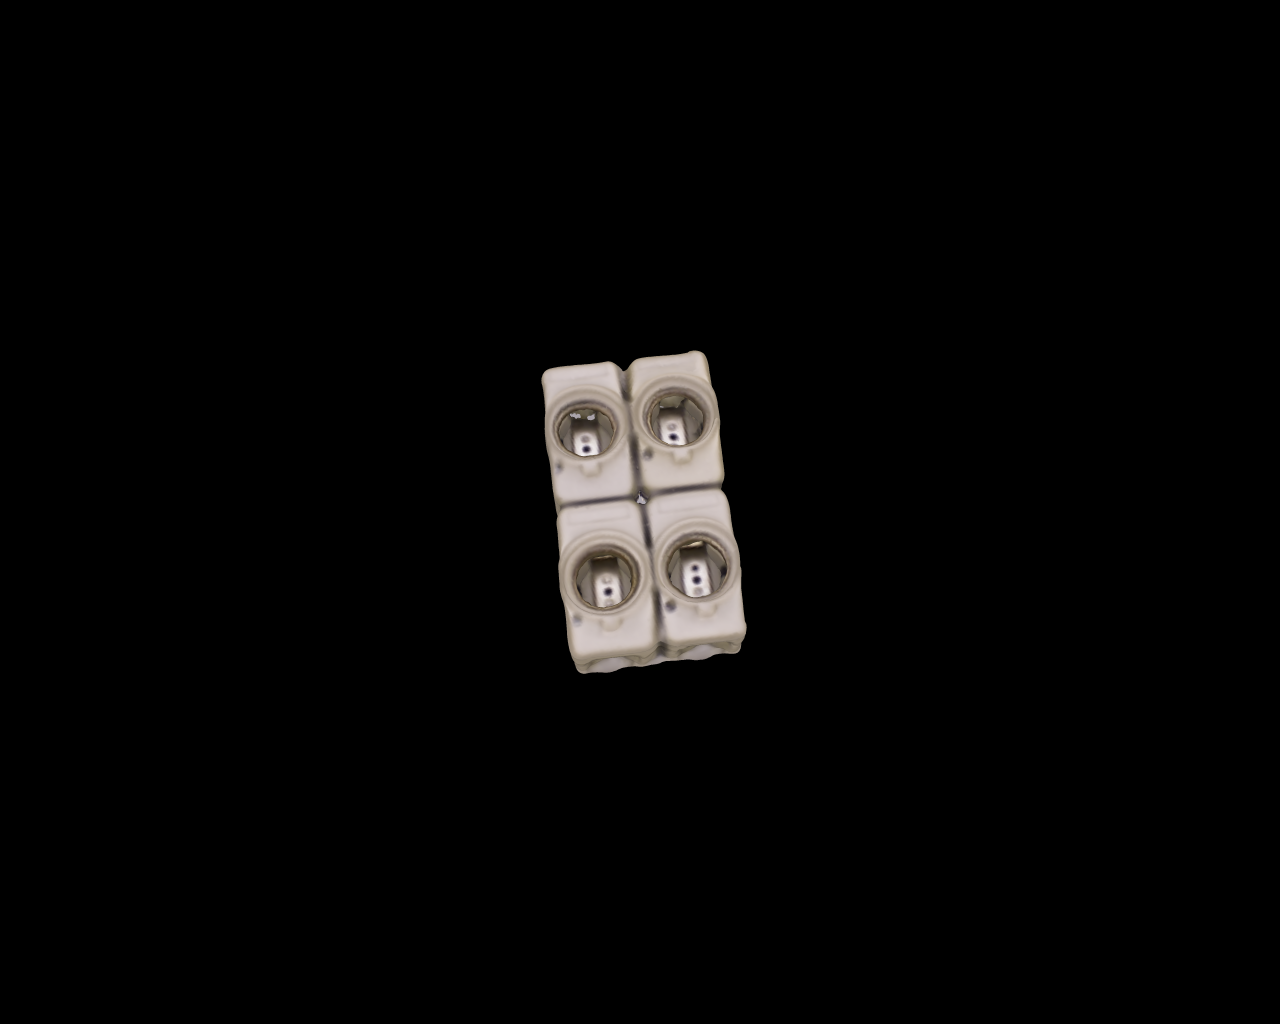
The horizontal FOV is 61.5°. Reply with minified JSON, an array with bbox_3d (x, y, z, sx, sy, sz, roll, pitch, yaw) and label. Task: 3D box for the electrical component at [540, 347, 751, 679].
[{"bbox_3d":[0.001,-0.003,0.650,0.105,0.186,0.060,-7,-20,-2],"label":"electrical component"}]
